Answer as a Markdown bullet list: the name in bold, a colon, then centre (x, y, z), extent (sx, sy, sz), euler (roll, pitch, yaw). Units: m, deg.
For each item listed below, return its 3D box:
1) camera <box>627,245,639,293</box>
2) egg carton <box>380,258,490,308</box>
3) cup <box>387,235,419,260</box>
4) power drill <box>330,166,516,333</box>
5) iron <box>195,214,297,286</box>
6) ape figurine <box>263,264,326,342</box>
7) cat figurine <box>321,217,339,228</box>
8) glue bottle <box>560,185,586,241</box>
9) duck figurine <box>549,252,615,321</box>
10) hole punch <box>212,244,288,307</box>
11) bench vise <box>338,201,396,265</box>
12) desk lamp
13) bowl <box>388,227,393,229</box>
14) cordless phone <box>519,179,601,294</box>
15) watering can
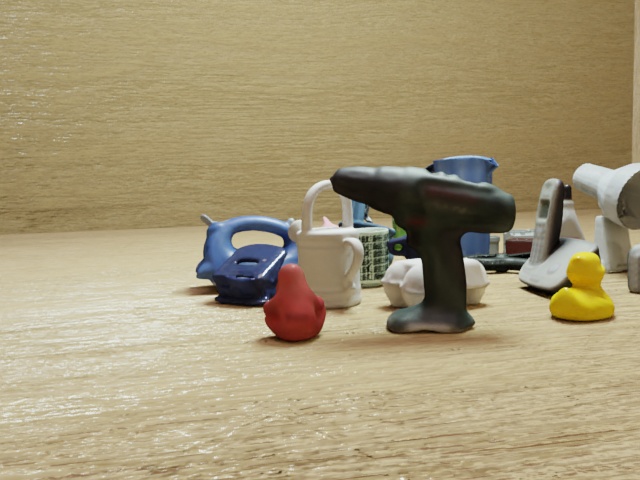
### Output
- **camera**: centre (0.577, 0.031, 0.914), extent (0.142, 0.101, 0.137), euler (2, 7, 35)
- **egg carton**: centre (0.174, 0.064, 0.861), extent (0.151, 0.069, 0.107), euler (-5, 6, -29)
- **cup**: centre (0.177, 0.038, 1.009), extent (0.118, 0.095, 0.091), euler (-2, 5, -6)
- **power drill**: centre (0.129, 0.009, 0.727), extent (0.229, 0.208, 0.076), euler (-1, 5, 5)
- **iron**: centre (-0.105, 0.017, 1.081), extent (0.259, 0.141, 0.118), euler (-3, 6, -14)
- **ape figurine**: centre (-0.032, 0.074, 0.706), extent (0.078, 0.092, 0.076), euler (-2, 5, 0)
- **cat figurine**: centre (0.024, 0.004, 1.300), extent (0.067, 0.118, 0.128), euler (-2, 5, 2)
- **glue bottle**: centre (0.451, -0.014, 1.049), extent (0.078, 0.173, 0.037), euler (-2, 5, -2)
- **duck figurine**: centre (0.350, 0.059, 0.766), extent (0.105, 0.086, 0.077), euler (-6, 7, -38)
- **hole punch**: centre (-0.112, 0.056, 0.942), extent (0.108, 0.091, 0.101), euler (1, 6, 28)
- **bench vise**: centre (0.082, -0.036, 1.162), extent (0.121, 0.220, 0.208), euler (1, 6, 25)
- **desk lamp**: centre (0.565, -0.045, 1.124), extent (0.118, 0.213, 0.203), euler (-4, 6, -16)
- **bowl**: centre (0.108, 0.008, 1.469), extent (0.167, 0.075, 0.167), euler (-2, 5, 0)
- **cordless phone**: centre (0.387, -0.007, 0.927), extent (0.094, 0.185, 0.147), euler (-3, 5, -8)
- **watering can**: centre (0.007, 0.003, 0.904), extent (0.172, 0.194, 0.101), euler (2, 7, 34)
